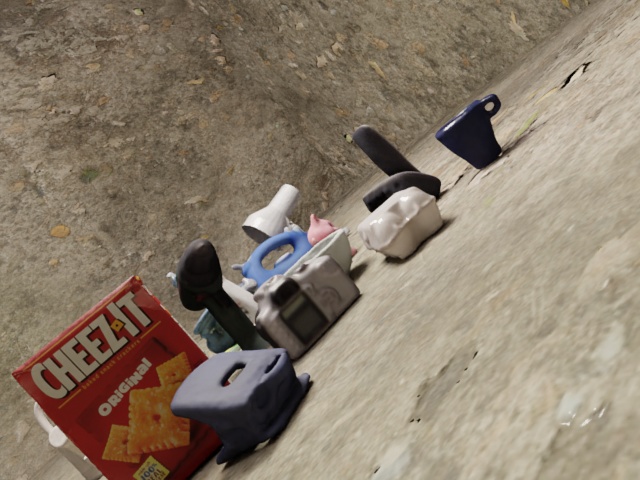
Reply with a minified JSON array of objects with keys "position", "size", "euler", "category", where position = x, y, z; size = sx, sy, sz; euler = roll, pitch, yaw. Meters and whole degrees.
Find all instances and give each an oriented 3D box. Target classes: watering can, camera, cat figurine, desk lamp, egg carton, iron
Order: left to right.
[{"position":[-0.470,0.366,1.112],"size":[0.101,0.194,0.172],"euler":[-43,5,-29],"category":"watering can"},{"position":[-0.084,0.045,1.374],"size":[0.259,0.141,0.118],"euler":[-43,5,-28],"category":"iron"},{"position":[-0.040,0.091,0.811],"size":[0.143,0.101,0.136],"euler":[-43,5,-26],"category":"camera"},{"position":[-0.069,-0.028,1.510],"size":[0.203,0.213,0.117],"euler":[-42,5,-22],"category":"desk lamp"},{"position":[0.010,0.004,1.140],"size":[0.067,0.118,0.128],"euler":[-39,5,17],"category":"cat figurine"},{"position":[0.114,-0.022,0.835],"size":[0.107,0.069,0.150],"euler":[-41,4,-6],"category":"egg carton"}]

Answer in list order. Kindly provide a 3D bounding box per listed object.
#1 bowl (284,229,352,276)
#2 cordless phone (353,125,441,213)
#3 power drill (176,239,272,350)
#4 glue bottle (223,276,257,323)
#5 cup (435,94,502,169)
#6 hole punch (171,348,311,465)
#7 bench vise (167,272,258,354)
[{"position":[-0.002,0.060,0.973],"size":[0.167,0.075,0.167],"euler":[-40,4,4],"category":"bowl"},{"position":[0.116,-0.120,1.043],"size":[0.094,0.185,0.147],"euler":[-43,5,-31],"category":"cordless phone"},{"position":[-0.146,0.103,0.897],"size":[0.076,0.208,0.229],"euler":[-43,5,-27],"category":"power drill"},{"position":[-0.173,0.121,1.163],"size":[0.078,0.173,0.037],"euler":[-38,5,22],"category":"glue bottle"},{"position":[0.259,-0.171,0.925],"size":[0.117,0.095,0.092],"euler":[-37,6,38],"category":"cup"},{"position":[-0.079,0.153,0.585],"size":[0.101,0.091,0.109],"euler":[-38,5,30],"category":"hole punch"},{"position":[-0.221,0.123,1.251],"size":[0.207,0.220,0.121],"euler":[-39,5,14],"category":"bench vise"}]
